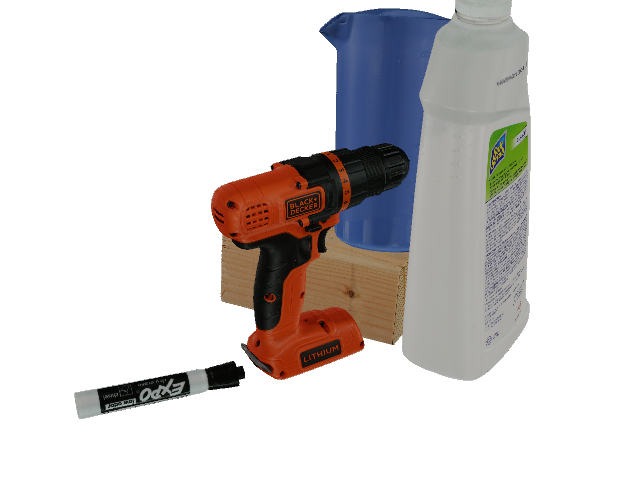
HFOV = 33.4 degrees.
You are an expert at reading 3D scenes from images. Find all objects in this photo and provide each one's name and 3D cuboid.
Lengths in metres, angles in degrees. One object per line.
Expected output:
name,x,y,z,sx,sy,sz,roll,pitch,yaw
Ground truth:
wood block,0.002,0.036,1.176,0.206,0.091,0.090,13,25,20
pitcher,0.086,-0.115,1.104,0.149,0.243,0.144,12,15,32
power drill,-0.003,0.015,0.917,0.184,0.188,0.057,-16,29,-26
bleach bottle,0.096,-0.040,0.656,0.068,0.251,0.102,17,37,26
marker,-0.113,0.105,0.758,0.121,0.020,0.020,-10,3,-16
